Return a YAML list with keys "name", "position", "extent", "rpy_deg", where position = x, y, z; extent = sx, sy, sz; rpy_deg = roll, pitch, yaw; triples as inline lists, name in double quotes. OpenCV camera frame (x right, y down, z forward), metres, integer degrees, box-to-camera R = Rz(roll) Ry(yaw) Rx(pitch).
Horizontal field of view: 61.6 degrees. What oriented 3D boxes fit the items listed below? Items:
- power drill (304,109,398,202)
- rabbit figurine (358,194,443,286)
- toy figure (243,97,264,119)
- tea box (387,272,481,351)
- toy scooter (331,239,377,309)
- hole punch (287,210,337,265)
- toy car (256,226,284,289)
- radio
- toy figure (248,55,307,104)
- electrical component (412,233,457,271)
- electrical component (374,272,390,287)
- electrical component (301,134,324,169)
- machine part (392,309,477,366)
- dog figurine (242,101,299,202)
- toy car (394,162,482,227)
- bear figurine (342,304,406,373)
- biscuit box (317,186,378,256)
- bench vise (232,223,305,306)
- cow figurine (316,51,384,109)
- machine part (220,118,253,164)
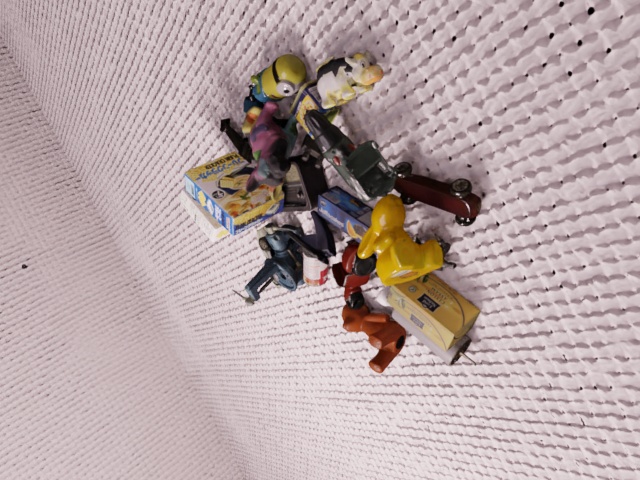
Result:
- name: "power drill"
  position: [0.059, -0.163, 1.072]
  extent: [0.231, 0.086, 0.207]
  rpy_deg: [50, 173, -21]
- name: "rabbit figurine"
  position: [0.151, -0.004, 1.078]
  extent: [0.162, 0.122, 0.173]
  rpy_deg: [-41, 60, 60]
- name: "toy figure"
  position: [-0.163, -0.292, 1.381]
  extent: [0.064, 0.058, 0.154]
  rpy_deg: [-98, 2, -54]
- name: "tea box"
  position: [0.238, 0.139, 1.138]
  extent: [0.170, 0.098, 0.068]
  rpy_deg: [39, 143, 26]
- name: "toy scooter"
  position: [0.077, 0.067, 1.319]
  extent: [0.135, 0.075, 0.183]
  rpy_deg: [-122, 35, -49]
- name: "hole punch"
  position: [-0.003, -0.004, 1.327]
  extent: [0.116, 0.092, 0.142]
  rpy_deg: [43, 179, 15]
- name: "toy car"
  position: [-0.128, 0.049, 1.581]
  extent: [0.056, 0.073, 0.201]
  rpy_deg: [6, 119, 48]
- name: "radio"
  position: [-0.078, -0.140, 1.364]
  extent: [0.230, 0.073, 0.131]
  rpy_deg: [3, 116, 55]
- name: "toy figure"
  position: [-0.101, -0.360, 1.221]
  extent: [0.180, 0.082, 0.089]
  rpy_deg: [4, 119, 55]
- name: "electrical component"
  position: [0.229, 0.024, 1.113]
  extent: [0.078, 0.045, 0.102]
  rpy_deg: [42, 159, -28]
- name: "electrical component"
  position: [0.172, 0.055, 1.205]
  extent: [0.075, 0.048, 0.119]
  rpy_deg: [41, 143, 25]
- name: "electrical component"
  position: [-0.008, -0.212, 1.225]
  extent: [0.063, 0.094, 0.021]
  rpy_deg: [27, 151, -20]
- name: "machine part"
  position: [0.245, 0.194, 1.188]
  extent: [0.243, 0.079, 0.079]
  rpy_deg: [40, 143, 29]
- name: "dog figurine"
  position: [-0.125, -0.200, 1.249]
  extent: [0.192, 0.108, 0.219]
  rpy_deg: [-3, 71, 53]
- name: "toy car"
  position: [0.217, -0.093, 1.023]
  extent: [0.202, 0.053, 0.089]
  rpy_deg: [27, 154, 44]
- name: "bear figurine"
  position: [0.113, 0.221, 1.346]
  extent: [0.196, 0.132, 0.120]
  rpy_deg: [24, 130, 34]
- name: "biscuit box"
  position: [0.082, -0.048, 1.234]
  extent: [0.203, 0.059, 0.062]
  rpy_deg: [36, 140, 32]
- name: "bench vise"
  position: [-0.126, 0.075, 1.466]
  extent: [0.129, 0.240, 0.223]
  rpy_deg: [25, 150, 37]
- name: "cow figurine"
  position: [0.056, -0.325, 1.051]
  extent: [0.167, 0.068, 0.098]
  rpy_deg: [-13, 98, 55]
- name: "machine part"
  position: [-0.228, -0.279, 1.495]
  extent: [0.139, 0.039, 0.084]
  rpy_deg: [50, 151, 13]
